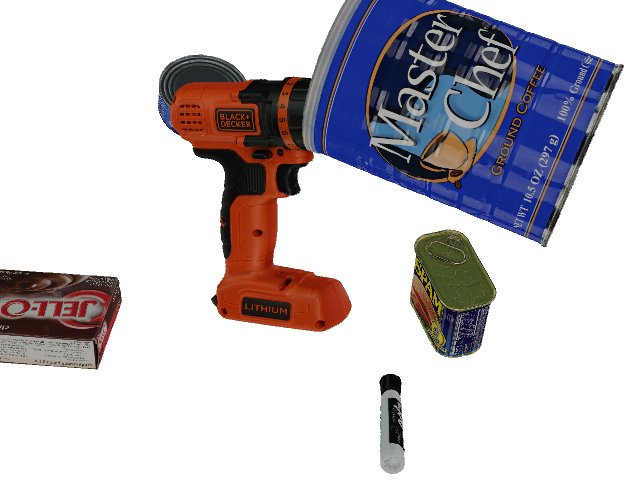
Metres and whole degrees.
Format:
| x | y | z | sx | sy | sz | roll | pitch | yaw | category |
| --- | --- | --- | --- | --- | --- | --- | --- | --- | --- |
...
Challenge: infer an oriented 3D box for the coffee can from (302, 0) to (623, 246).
| x | y | z | sx | sy | sz | roll | pitch | yaw | category |
| --- | --- | --- | --- | --- | --- | --- | --- | --- | --- |
| 0.074 | -0.070 | 0.569 | 0.140 | 0.103 | 0.102 | 23 | 5 | 11 | coffee can |

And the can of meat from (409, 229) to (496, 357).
| x | y | z | sx | sy | sz | roll | pitch | yaw | category |
| --- | --- | --- | --- | --- | --- | --- | --- | --- | --- |
| 0.129 | 0.055 | 1.069 | 0.057 | 0.102 | 0.084 | -12 | -41 | -13 | can of meat |

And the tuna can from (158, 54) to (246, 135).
| x | y | z | sx | sy | sz | roll | pitch | yaw | category |
| --- | --- | --- | --- | --- | --- | --- | --- | --- | --- |
| -0.113 | -0.137 | 1.028 | 0.086 | 0.086 | 0.034 | 0 | -35 | -12 | tuna can |

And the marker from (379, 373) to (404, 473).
| x | y | z | sx | sy | sz | roll | pitch | yaw | category |
| --- | --- | --- | --- | --- | --- | --- | --- | --- | --- |
| 0.058 | 0.146 | 0.874 | 0.020 | 0.020 | 0.121 | 0 | 26 | 3 | marker |

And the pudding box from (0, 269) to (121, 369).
| x | y | z | sx | sy | sz | roll | pitch | yaw | category |
| --- | --- | --- | --- | --- | --- | --- | --- | --- | --- |
| -0.235 | 0.066 | 0.912 | 0.113 | 0.039 | 0.090 | 2 | 32 | 2 | pudding box |

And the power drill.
| x | y | z | sx | sy | sz | roll | pitch | yaw | category |
| --- | --- | --- | --- | --- | --- | --- | --- | --- | --- |
| -0.021 | -0.029 | 0.798 | 0.185 | 0.188 | 0.057 | 5 | 19 | 29 | power drill |
